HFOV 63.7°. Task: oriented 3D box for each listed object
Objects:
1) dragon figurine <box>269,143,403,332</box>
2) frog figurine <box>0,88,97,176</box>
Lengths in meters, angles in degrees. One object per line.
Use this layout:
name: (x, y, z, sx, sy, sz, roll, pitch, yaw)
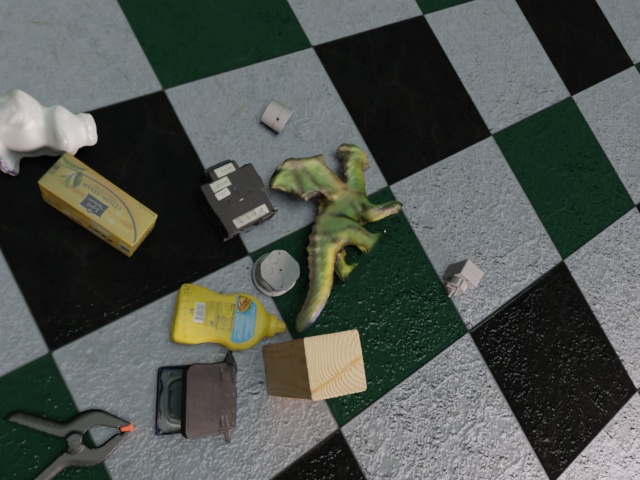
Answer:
dragon figurine: (0.003, -0.049, 0.975, 0.243, 0.120, 0.418, 42, 54, 1)
frog figurine: (-0.441, -0.179, 0.802, 0.160, 0.134, 0.125, -26, 57, -9)
